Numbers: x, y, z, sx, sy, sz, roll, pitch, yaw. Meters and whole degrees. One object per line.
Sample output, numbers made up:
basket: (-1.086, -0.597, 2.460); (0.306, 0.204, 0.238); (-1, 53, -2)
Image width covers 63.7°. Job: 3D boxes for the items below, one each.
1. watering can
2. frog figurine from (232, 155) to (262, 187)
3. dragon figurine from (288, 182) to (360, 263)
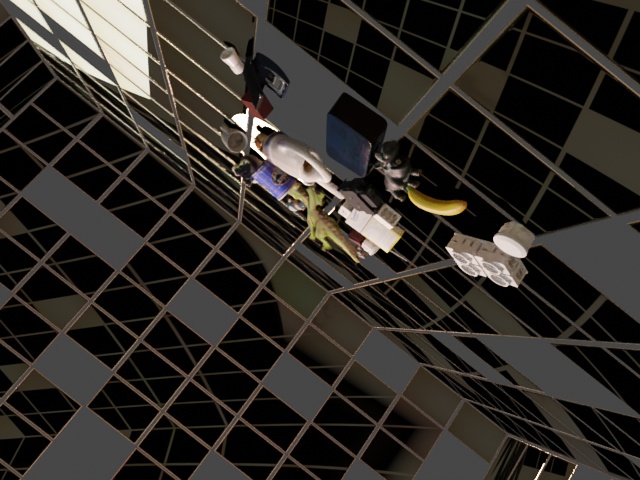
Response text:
watering can: (-0.049, -0.233, 1.622); (0.226, 0.104, 0.343); (32, 175, 29)
frog figurine: (-0.260, -0.283, 2.077); (0.138, 0.121, 0.160); (24, -162, 21)
dragon figurine: (0.006, -0.094, 1.870); (0.416, 0.123, 0.237); (36, 154, 47)
